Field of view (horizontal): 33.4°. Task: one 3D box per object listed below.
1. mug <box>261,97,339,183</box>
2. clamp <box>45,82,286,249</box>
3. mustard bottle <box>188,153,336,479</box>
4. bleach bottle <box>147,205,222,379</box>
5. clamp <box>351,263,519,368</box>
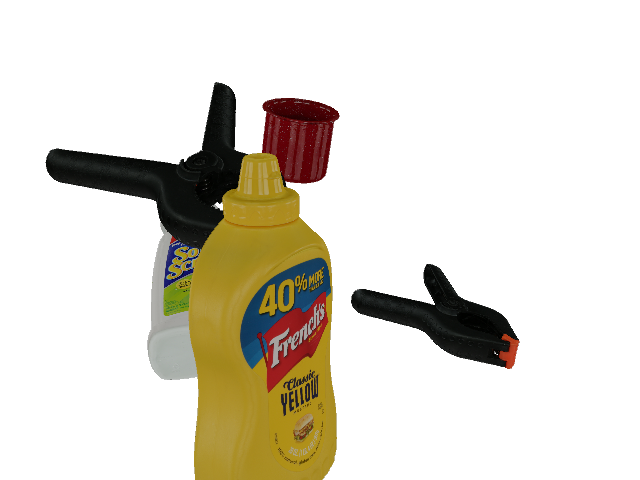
[{"bbox_3d":[-0.023,-0.124,1.302,0.093,0.081,0.117,17,25,20],"label":"mug"},{"bbox_3d":[-0.082,-0.051,0.790,0.164,0.036,0.210,-33,47,-29],"label":"clamp"},{"bbox_3d":[-0.031,0.047,0.585,0.058,0.192,0.096,11,21,37],"label":"mustard bottle"},{"bbox_3d":[-0.132,0.032,1.097,0.102,0.068,0.251,-8,37,-7],"label":"bleach bottle"},{"bbox_3d":[0.129,0.071,1.051,0.172,0.039,0.120,26,39,31],"label":"clamp"}]
